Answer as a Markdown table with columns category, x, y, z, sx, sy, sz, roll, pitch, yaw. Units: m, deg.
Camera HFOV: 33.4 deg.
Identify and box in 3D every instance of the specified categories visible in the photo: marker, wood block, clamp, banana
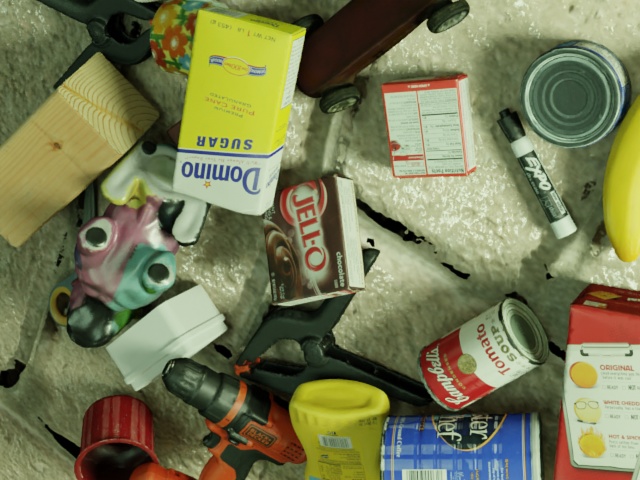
| category | x | y | z | sx | sy | sz | roll | pitch | yaw |
| --- | --- | --- | --- | --- | --- | --- | --- | --- | --- |
| marker | 0.186 | -0.058 | 0.920 | 0.020 | 0.020 | 0.121 | -26 | 93 | 34 |
| wood block | -0.275 | -0.090 | 1.115 | 0.206 | 0.090 | 0.090 | -33 | 107 | 37 |
| clamp | -0.226 | -0.223 | 1.084 | 0.172 | 0.039 | 0.120 | -12 | 115 | 27 |
| banana | 0.269 | -0.073 | 0.855 | 0.070 | 0.037 | 0.198 | 35 | 121 | 17 |
| clamp | 0.001 | 0.097 | 1.071 | 0.210 | 0.036 | 0.164 | -9 | 102 | 29 |

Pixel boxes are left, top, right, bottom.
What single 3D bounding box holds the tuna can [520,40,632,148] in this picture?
| category | x | y | z | sx | sy | sz | roll | pitch | yaw |
| --- | --- | --- | --- | --- | --- | --- | --- | --- | --- |
| tuna can | 0.209 | -0.119 | 0.876 | 0.086 | 0.033 | 0.086 | 10 | 112 | 27 |

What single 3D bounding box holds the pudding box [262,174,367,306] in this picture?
| category | x | y | z | sx | sy | sz | roll | pitch | yaw |
| --- | --- | --- | --- | --- | --- | --- | --- | --- | --- |
| pudding box | -0.007 | 0.001 | 1.021 | 0.090 | 0.039 | 0.113 | -14 | 80 | 34 |

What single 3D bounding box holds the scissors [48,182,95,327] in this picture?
| category | x | y | z | sx | sy | sz | roll | pitch | yaw |
| --- | --- | --- | --- | --- | --- | --- | --- | --- | --- |
| scissors | -0.281 | 0.026 | 1.222 | 0.096 | 0.016 | 0.202 | 4 | 109 | 29 |

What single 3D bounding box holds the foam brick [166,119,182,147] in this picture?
| category | x | y | z | sx | sy | sz | roll | pitch | yaw |
| --- | --- | --- | --- | --- | --- | --- | --- | --- | --- |
| foam brick | -0.101 | -0.093 | 1.053 | 0.051 | 0.052 | 0.078 | -34 | 90 | 34 |

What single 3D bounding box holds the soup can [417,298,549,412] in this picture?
| category | x | y | z | sx | sy | sz | roll | pitch | yaw |
| --- | --- | --- | --- | --- | --- | --- | --- | --- | --- |
| soup can | 0.148 | 0.105 | 0.971 | 0.102 | 0.068 | 0.068 | -36 | 88 | 33 |

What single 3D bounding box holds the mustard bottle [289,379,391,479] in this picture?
| category | x | y | z | sx | sy | sz | roll | pitch | yaw |
| --- | --- | --- | --- | --- | --- | --- | --- | --- | --- |
| mustard bottle | 0.031 | 0.229 | 1.074 | 0.096 | 0.058 | 0.191 | 1 | 124 | 18 |

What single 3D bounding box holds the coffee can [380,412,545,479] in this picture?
| category | x | y | z | sx | sy | sz | roll | pitch | yaw |
| --- | --- | --- | --- | --- | --- | --- | --- | --- | --- |
| coffee can | 0.132 | 0.210 | 0.976 | 0.140 | 0.102 | 0.103 | -3 | 106 | 13 |

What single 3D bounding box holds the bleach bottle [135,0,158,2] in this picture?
| category | x | y | z | sx | sy | sz | roll | pitch | yaw |
| --- | --- | --- | --- | --- | --- | --- | --- | --- | --- |
| bleach bottle | -0.212 | -0.292 | 1.019 | 0.251 | 0.067 | 0.103 | 22 | 120 | 30 |

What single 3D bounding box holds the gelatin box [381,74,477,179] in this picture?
| category | x | y | z | sx | sy | sz | roll | pitch | yaw |
| --- | --- | --- | --- | --- | --- | --- | --- | --- | --- |
| gelatin box | 0.098 | -0.100 | 0.949 | 0.073 | 0.030 | 0.089 | 0 | 108 | 29 |

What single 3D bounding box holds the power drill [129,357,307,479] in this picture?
| category | x | y | z | sx | sy | sz | roll | pitch | yaw |
| --- | --- | --- | --- | --- | --- | --- | --- | --- | --- |
| power drill | -0.123 | 0.220 | 1.124 | 0.184 | 0.057 | 0.188 | 33 | 118 | -18 |

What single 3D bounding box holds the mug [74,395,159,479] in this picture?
| category | x | y | z | sx | sy | sz | roll | pitch | yaw |
| --- | --- | --- | --- | --- | --- | --- | --- | --- | --- |
| mug | -0.224 | 0.239 | 1.216 | 0.093 | 0.081 | 0.117 | -27 | 125 | 10 |

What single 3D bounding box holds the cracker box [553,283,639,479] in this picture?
| category | x | y | z | sx | sy | sz | roll | pitch | yaw |
| --- | --- | --- | --- | --- | --- | --- | --- | --- | --- |
| cracker box | 0.291 | 0.157 | 0.906 | 0.164 | 0.072 | 0.214 | 10 | 111 | 26 |

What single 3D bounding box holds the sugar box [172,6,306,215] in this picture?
| category | x | y | z | sx | sy | sz | roll | pitch | yaw |
| --- | --- | --- | --- | --- | --- | --- | --- | --- | --- |
| sugar box | -0.076 | -0.117 | 0.974 | 0.093 | 0.048 | 0.176 | 17 | 112 | 13 |
